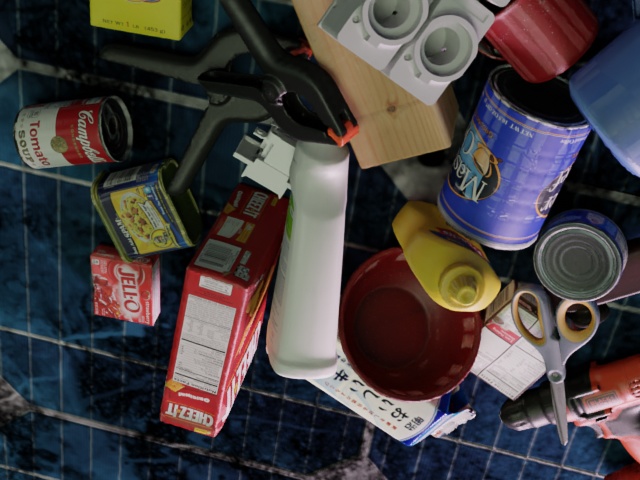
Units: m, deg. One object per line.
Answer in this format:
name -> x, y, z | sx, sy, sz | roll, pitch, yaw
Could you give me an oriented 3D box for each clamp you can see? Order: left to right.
clamp -> -0.098, -0.139, 1.041 | 0.210, 0.036, 0.164 | -14, 106, 18
clamp -> -0.037, -0.148, 0.944 | 0.172, 0.039, 0.120 | 30, 145, 18

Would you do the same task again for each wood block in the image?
wood block -> 0.047, -0.180, 0.954 | 0.091, 0.090, 0.206 | -13, 119, 21

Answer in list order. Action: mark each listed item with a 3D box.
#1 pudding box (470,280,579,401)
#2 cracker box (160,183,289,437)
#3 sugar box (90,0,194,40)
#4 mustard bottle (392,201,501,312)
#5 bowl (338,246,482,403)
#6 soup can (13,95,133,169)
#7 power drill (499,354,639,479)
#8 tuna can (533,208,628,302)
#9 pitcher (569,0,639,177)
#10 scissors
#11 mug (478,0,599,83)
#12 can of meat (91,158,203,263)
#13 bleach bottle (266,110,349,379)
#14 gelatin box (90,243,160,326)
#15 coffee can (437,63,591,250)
pudding box -> 0.207, 0.109, 1.143 | 0.090, 0.039, 0.114 | 34, 127, -8
cracker box -> -0.097, 0.074, 1.119 | 0.072, 0.164, 0.214 | 18, 126, 4
sugar box -> -0.162, -0.276, 0.969 | 0.093, 0.048, 0.176 | 10, 127, 7
mustard bottle -> 0.122, 0.021, 1.007 | 0.096, 0.191, 0.058 | 34, 103, -11
bowl -> 0.086, 0.089, 1.116 | 0.162, 0.162, 0.055 | 36, 162, -11
soup can -> -0.252, -0.110, 1.093 | 0.102, 0.068, 0.068 | -3, 123, 18
power drill -> 0.314, 0.220, 1.179 | 0.185, 0.057, 0.187 | -22, 116, 26
tuna can -> 0.248, 0.015, 1.020 | 0.086, 0.033, 0.086 | 10, 117, 20
pitcher -> 0.317, -0.169, 0.846 | 0.243, 0.149, 0.144 | -39, 132, 20
scissors -> 0.258, 0.127, 1.095 | 0.096, 0.016, 0.201 | -14, 114, 32
mug -> 0.176, -0.187, 0.923 | 0.081, 0.093, 0.117 | 42, 146, -22
can of meat -> -0.181, -0.032, 1.135 | 0.084, 0.057, 0.102 | -11, 120, 19
bleach bottle -> -0.007, 0.001, 1.027 | 0.068, 0.102, 0.251 | 2, 113, -11
gelatin box -> -0.221, 0.051, 1.218 | 0.073, 0.030, 0.089 | 10, 126, 7
coffee can -> 0.179, -0.076, 0.983 | 0.103, 0.102, 0.140 | 20, 126, 1
